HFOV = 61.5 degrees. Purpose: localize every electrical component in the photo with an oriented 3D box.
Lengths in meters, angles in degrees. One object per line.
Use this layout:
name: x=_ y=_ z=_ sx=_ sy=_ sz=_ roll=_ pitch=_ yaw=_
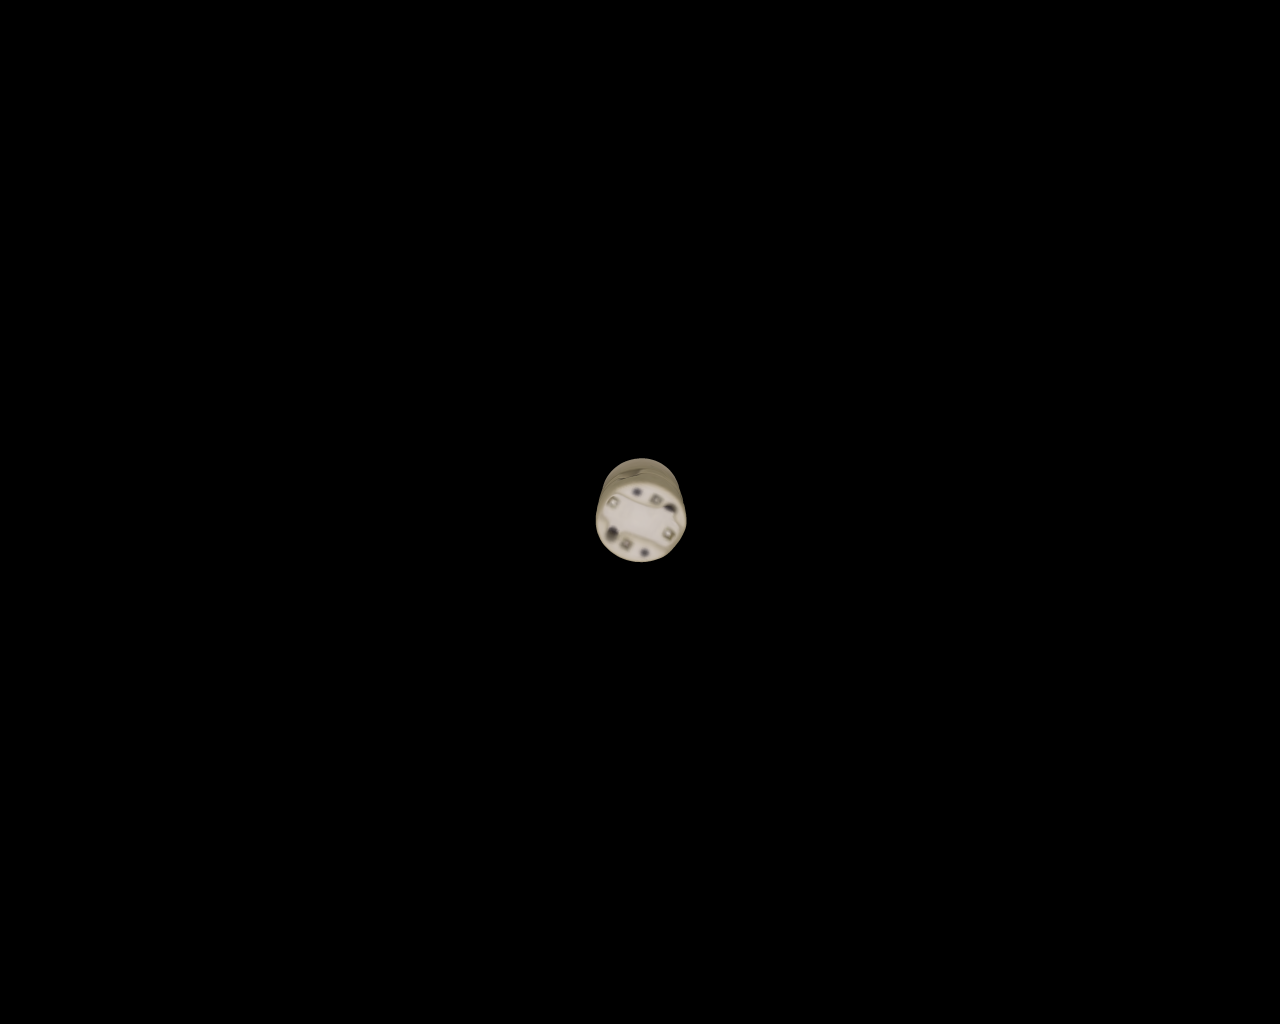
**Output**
electrical component: x=0.001 y=-0.003 z=0.650 sx=0.055 sy=0.055 sz=0.047 roll=0 pitch=23 yaw=0
